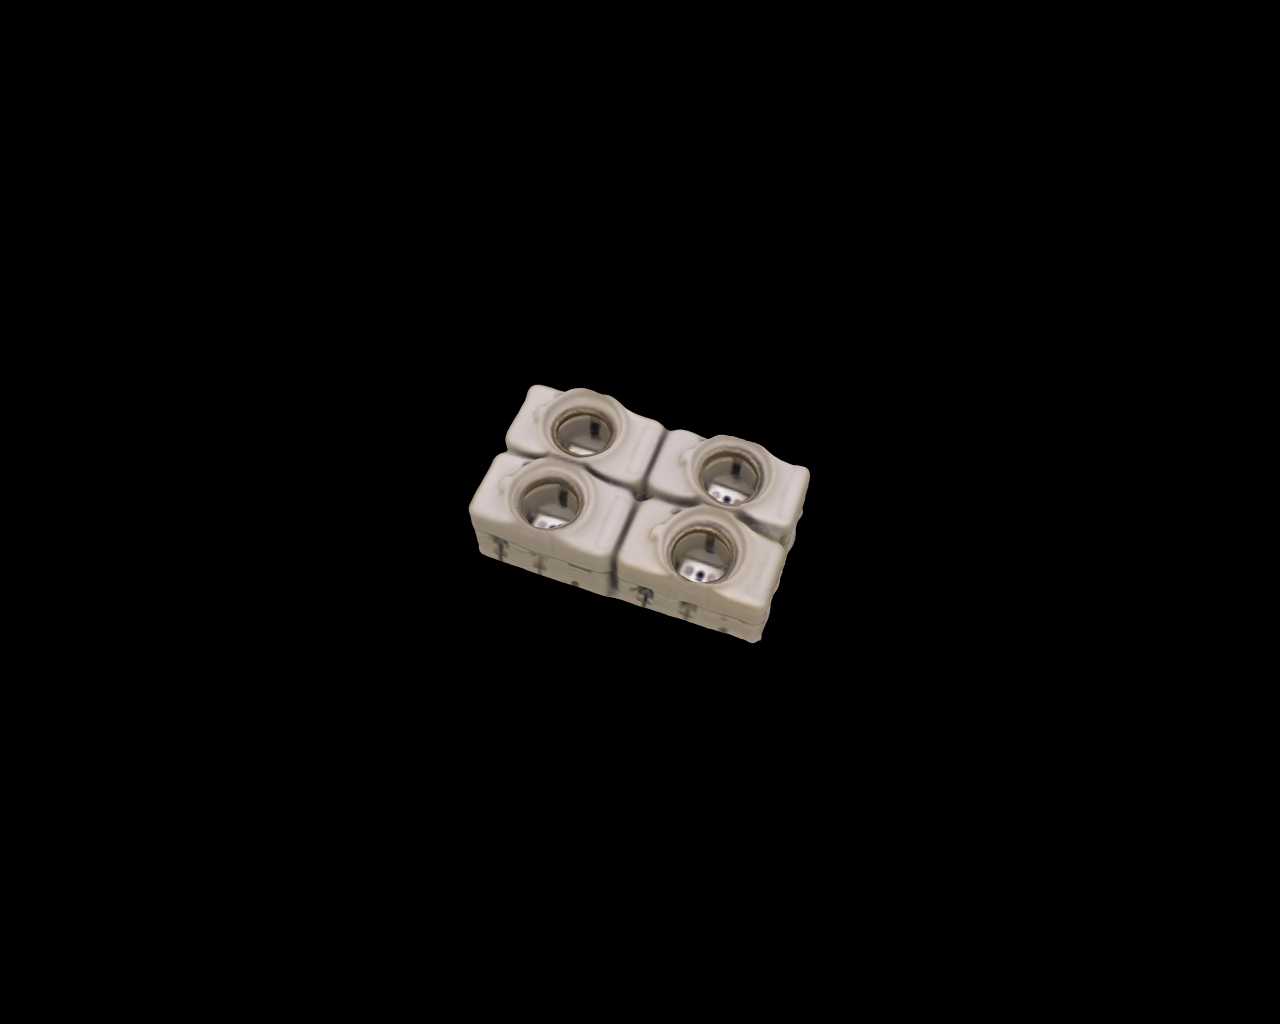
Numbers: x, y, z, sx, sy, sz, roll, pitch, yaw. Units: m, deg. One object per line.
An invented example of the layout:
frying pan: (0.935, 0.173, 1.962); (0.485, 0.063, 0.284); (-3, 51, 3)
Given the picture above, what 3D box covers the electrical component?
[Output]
electrical component: (0.001, -0.003, 0.650); (0.186, 0.105, 0.060); (18, -28, 10)
